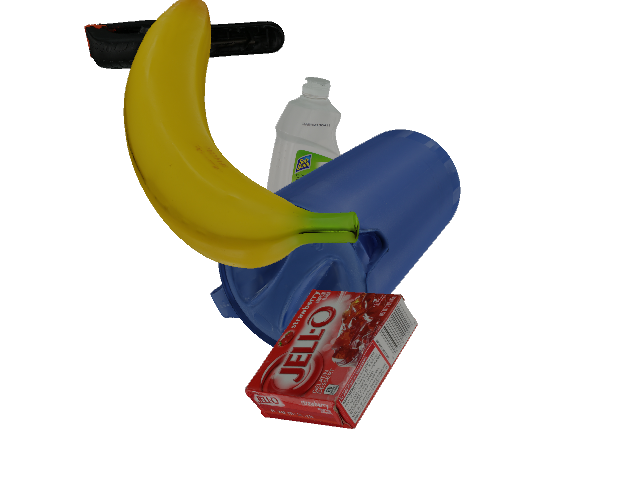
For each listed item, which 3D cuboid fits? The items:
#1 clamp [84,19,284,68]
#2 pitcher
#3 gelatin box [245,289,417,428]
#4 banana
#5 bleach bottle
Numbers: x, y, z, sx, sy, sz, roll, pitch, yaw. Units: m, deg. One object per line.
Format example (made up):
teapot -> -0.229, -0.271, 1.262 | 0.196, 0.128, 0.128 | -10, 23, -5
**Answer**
clamp -> -0.116, -0.158, 0.855 | 0.172, 0.039, 0.120 | 20, 28, 41
pitcher -> 0.021, -0.008, 0.919 | 0.149, 0.145, 0.242 | 23, 32, 19
gelatin box -> 0.006, 0.070, 0.652 | 0.073, 0.030, 0.089 | 1, 43, 42
banana -> -0.053, -0.047, 0.478 | 0.069, 0.037, 0.198 | -17, 47, -17
bleach bottle -> -0.013, -0.066, 1.259 | 0.102, 0.251, 0.068 | -3, 22, -30
